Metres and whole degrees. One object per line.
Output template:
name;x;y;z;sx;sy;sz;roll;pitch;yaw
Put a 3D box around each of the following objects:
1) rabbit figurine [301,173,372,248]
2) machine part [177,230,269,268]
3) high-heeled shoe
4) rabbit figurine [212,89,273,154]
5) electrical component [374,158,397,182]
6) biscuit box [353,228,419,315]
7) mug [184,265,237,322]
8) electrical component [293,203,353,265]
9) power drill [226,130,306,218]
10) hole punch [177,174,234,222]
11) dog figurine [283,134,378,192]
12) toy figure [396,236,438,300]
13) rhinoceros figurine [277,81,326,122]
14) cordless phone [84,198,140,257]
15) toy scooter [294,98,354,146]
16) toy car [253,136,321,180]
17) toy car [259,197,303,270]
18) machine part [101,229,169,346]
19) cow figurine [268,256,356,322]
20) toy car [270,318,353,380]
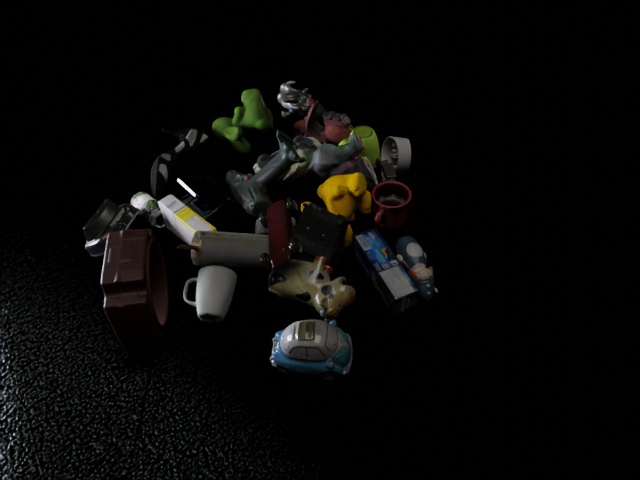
rabbit figurine;0.038;-0.063;1.263;0.162;0.121;0.173;2;66;8
machine part;-0.191;0.021;1.178;0.243;0.079;0.079;3;42;-30
high-heeled shoe;-0.376;-0.208;1.468;0.145;0.086;0.249;14;62;-25
rabbit figurine;-0.223;-0.320;1.533;0.170;0.121;0.159;-19;54;10
electrical component;0.165;-0.161;1.362;0.045;0.078;0.102;-7;56;-6
biscuit box;0.139;0.064;1.170;0.059;0.062;0.203;-19;49;-13
mug;-0.235;0.117;1.134;0.110;0.080;0.107;2;57;0
electrical component;-0.002;-0.004;1.200;0.115;0.134;0.058;24;15;26
power drill;-0.143;-0.172;1.331;0.207;0.086;0.232;-41;41;10
hole punch;-0.295;-0.100;1.344;0.116;0.092;0.142;-9;37;-47
dog figurine;0.019;-0.175;1.368;0.219;0.191;0.108;-21;8;17
toy figure;0.210;0.060;1.174;0.064;0.057;0.155;-25;50;7
rhinoceros figurine;-0.062;-0.414;1.612;0.112;0.073;0.190;-33;54;-23
cordless phone;-0.447;-0.011;1.278;0.184;0.088;0.146;18;50;4
toy scooter;0.014;-0.324;1.484;0.184;0.135;0.075;13;48;13
toy car;-0.086;-0.219;1.447;0.202;0.056;0.074;-32;49;-20
toy car;-0.083;-0.012;1.149;0.089;0.053;0.202;-26;41;13
machine part;-0.365;0.092;1.081;0.087;0.201;0.201;-6;47;-7
cow figurine;-0.019;0.100;1.125;0.195;0.085;0.127;9;66;22
toy car;-0.017;0.197;1.032;0.162;0.102;0.109;4;47;4
